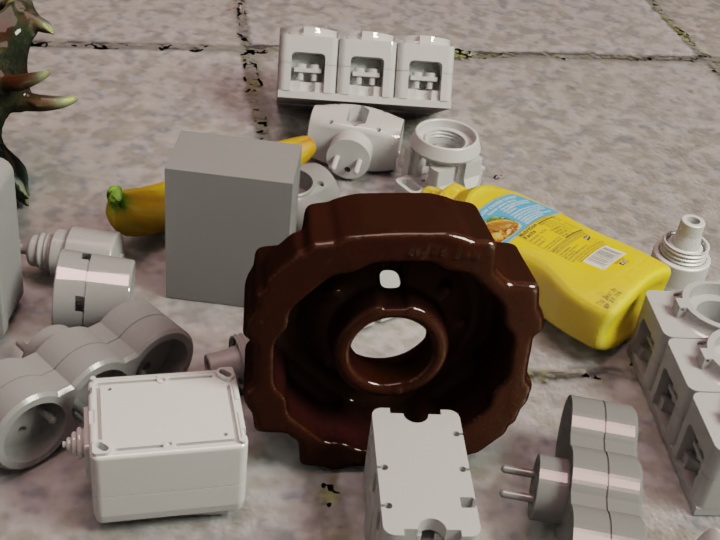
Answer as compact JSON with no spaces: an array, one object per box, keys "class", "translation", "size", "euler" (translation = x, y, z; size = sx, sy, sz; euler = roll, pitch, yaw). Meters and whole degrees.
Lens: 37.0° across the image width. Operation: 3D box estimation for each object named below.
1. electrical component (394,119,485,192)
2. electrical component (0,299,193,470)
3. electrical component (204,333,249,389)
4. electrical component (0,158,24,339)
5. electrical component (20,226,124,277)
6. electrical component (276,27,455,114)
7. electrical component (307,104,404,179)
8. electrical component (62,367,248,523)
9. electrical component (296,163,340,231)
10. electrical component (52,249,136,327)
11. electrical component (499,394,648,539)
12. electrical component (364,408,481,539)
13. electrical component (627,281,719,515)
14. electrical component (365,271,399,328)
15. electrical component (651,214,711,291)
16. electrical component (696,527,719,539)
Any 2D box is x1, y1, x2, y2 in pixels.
[{"class":"electrical component","translation":[0.067,-0.087,0.877],"size":[0.078,0.057,0.058],"euler":[-19,43,-31]},{"class":"electrical component","translation":[-0.176,0.057,0.642],"size":[0.074,0.052,0.138],"euler":[33,43,32]},{"class":"electrical component","translation":[-0.065,0.055,0.671],"size":[0.062,0.043,0.043],"euler":[-11,39,-21]},{"class":"electrical component","translation":[-0.259,-0.012,0.672],"size":[0.078,0.113,0.057],"euler":[6,33,-1]},{"class":"electrical component","translation":[-0.199,-0.010,0.741],"size":[0.078,0.040,0.040],"euler":[7,36,0]},{"class":"electrical component","translation":[0.002,-0.177,0.956],"size":[0.150,0.061,0.089],"euler":[3,5,-5]},{"class":"electrical component","translation":[-0.007,-0.102,0.897],"size":[0.077,0.043,0.079],"euler":[10,36,4]},{"class":"electrical component","translation":[-0.113,0.098,0.588],"size":[0.096,0.061,0.061],"euler":[-3,37,-13]},{"class":"electrical component","translation":[-0.043,-0.041,0.806],"size":[0.079,0.044,0.077],"euler":[32,43,30]},{"class":"electrical component","translation":[-0.172,0.016,0.699],"size":[0.047,0.055,0.055],"euler":[5,36,-9]},{"class":"electrical component","translation":[0.115,0.123,0.599],"size":[0.074,0.052,0.138],"euler":[10,36,4]},{"class":"electrical component","translation":[0.031,0.126,0.578],"size":[0.050,0.055,0.089],"euler":[3,36,-6]},{"class":"electrical component","translation":[0.237,0.077,0.676],"size":[0.089,0.061,0.150],"euler":[2,36,-6]},{"class":"electrical component","translation":[0.000,0.000,0.744],"size":[0.095,0.059,0.054],"euler":[-18,42,-30]},{"class":"electrical component","translation":[0.239,-0.011,0.797],"size":[0.043,0.062,0.043],"euler":[5,36,-3]},{"class":"electrical component","translation":[0.205,0.166,0.565],"size":[0.062,0.048,0.048],"euler":[16,36,0]}]
